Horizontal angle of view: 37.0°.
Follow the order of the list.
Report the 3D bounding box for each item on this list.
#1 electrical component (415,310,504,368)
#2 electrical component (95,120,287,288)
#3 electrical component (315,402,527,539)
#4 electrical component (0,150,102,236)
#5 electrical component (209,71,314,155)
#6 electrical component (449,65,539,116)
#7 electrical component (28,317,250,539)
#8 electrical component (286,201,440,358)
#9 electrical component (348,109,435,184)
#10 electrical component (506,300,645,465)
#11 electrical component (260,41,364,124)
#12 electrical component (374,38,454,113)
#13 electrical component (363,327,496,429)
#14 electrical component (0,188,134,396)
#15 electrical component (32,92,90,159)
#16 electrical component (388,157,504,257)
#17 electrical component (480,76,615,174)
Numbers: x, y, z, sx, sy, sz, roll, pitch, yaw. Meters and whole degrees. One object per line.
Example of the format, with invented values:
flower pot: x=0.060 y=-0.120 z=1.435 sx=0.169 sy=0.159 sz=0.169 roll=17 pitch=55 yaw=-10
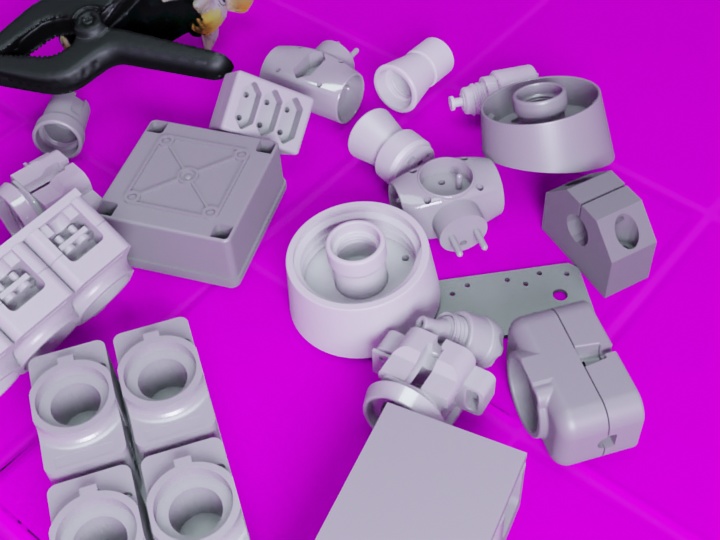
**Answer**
electrical component: x=0.064 y=0.043 z=0.708 sx=0.061 sy=0.035 sz=0.035 roll=18 pitch=41 yaw=-32
electrical component: x=-0.124 y=-0.051 z=0.801 sx=0.109 sy=0.056 sz=0.108 roll=12 pitch=51 yaw=13
electrical component: x=0.026 y=0.163 z=0.606 sx=0.089 sy=0.061 sz=0.150 roll=18 pitch=53 yaw=18
electrical component: x=-0.236 y=-0.049 z=0.806 sx=0.057 sy=0.058 sz=0.078 roll=-36 pitch=57 yaw=-28
electrical component: x=-0.084 y=-0.124 z=0.859 sx=0.066 sy=0.077 sz=0.047 roll=17 pitch=89 yaw=-24
electrical component: x=0.111 y=-0.142 z=0.875 sx=0.078 sy=0.040 sz=0.040 roll=-11 pitch=50 yaw=-6
electrical component: x=-0.133 y=0.123 z=0.651 sx=0.105 sy=0.060 sz=0.186 roll=-16 pitch=51 yaw=-10
electrical component: x=0.000 y=0.000 z=0.743 sx=0.108 sy=0.060 sz=0.108 roll=-4 pitch=49 yaw=5
electrical component: x=0.025 y=-0.093 z=0.836 sx=0.045 sy=0.045 sz=0.055 roll=-34 pitch=56 yaw=-23
electrical component: x=0.131 y=0.072 z=0.683 sx=0.059 sy=0.053 sz=0.095 roll=-14 pitch=50 yaw=-8
electrical component: x=-0.031 y=-0.166 z=0.901 sx=0.077 sy=0.043 sz=0.079 roll=24 pitch=55 yaw=22
electrical component: x=0.048 y=-0.166 z=0.900 sx=0.044 sy=0.044 sz=0.065 roll=30 pitch=53 yaw=25
electrical component: x=0.038 y=0.078 z=0.681 sx=0.078 sy=0.058 sz=0.057 roll=23 pitch=52 yaw=21
electrical component: x=-0.227 y=0.028 z=0.711 sx=0.062 sy=0.089 sz=0.150 roll=45 pitch=61 yaw=0
electrical component: x=-0.242 y=-0.119 z=0.878 sx=0.040 sy=0.040 sz=0.046 roll=0 pitch=44 yaw=3
electrical component: x=0.069 y=-0.041 z=0.788 sx=0.077 sy=0.044 sz=0.079 roll=-15 pitch=50 yaw=-9
electrical component: x=0.140 y=-0.106 z=0.815 sx=0.099 sy=0.064 sz=0.099 roll=-10 pitch=30 yaw=6
